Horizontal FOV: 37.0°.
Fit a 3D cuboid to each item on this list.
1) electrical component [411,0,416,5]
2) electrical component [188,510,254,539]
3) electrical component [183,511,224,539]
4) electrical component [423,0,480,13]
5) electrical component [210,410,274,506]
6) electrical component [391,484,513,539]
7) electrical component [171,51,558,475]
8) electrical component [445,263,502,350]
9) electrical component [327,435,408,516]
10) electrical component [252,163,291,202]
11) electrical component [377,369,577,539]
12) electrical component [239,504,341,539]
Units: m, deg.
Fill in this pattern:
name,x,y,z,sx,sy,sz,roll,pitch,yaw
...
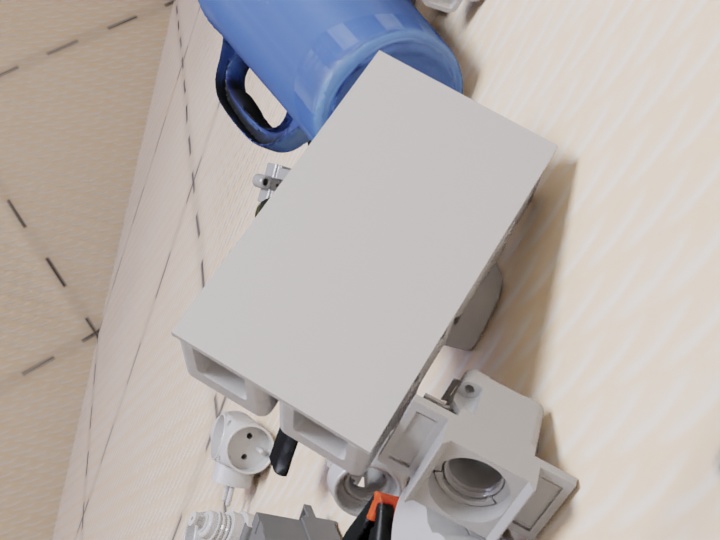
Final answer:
name,x,y,z,sx,sy,sz,roll,pitch,yaw
electrical component,0.014,-0.229,0.909,0.081,0.043,0.043,-154,79,-72
electrical component,-0.099,0.210,0.851,0.040,0.078,0.040,-44,29,33
electrical component,-0.120,0.234,0.921,0.048,0.055,0.066,-96,27,-48
electrical component,0.067,-0.222,0.723,0.078,0.058,0.057,125,151,-47
electrical component,-0.111,0.171,0.962,0.077,0.044,0.079,-173,98,-72
electrical component,0.034,0.146,0.488,0.138,0.074,0.052,-120,41,-66
electrical component,0.005,-0.005,0.541,0.186,0.105,0.060,-56,-10,-23
electrical component,0.037,-0.001,0.629,0.095,0.059,0.053,-107,36,-59
electrical component,0.004,0.117,0.658,0.055,0.048,0.066,-92,23,-61
electrical component,-0.056,-0.071,0.968,0.055,0.066,0.048,17,92,53
electrical component,0.055,0.083,0.494,0.042,0.081,0.063,-62,0,35
electrical component,-0.059,0.229,0.727,0.078,0.063,0.121,-130,57,-69
